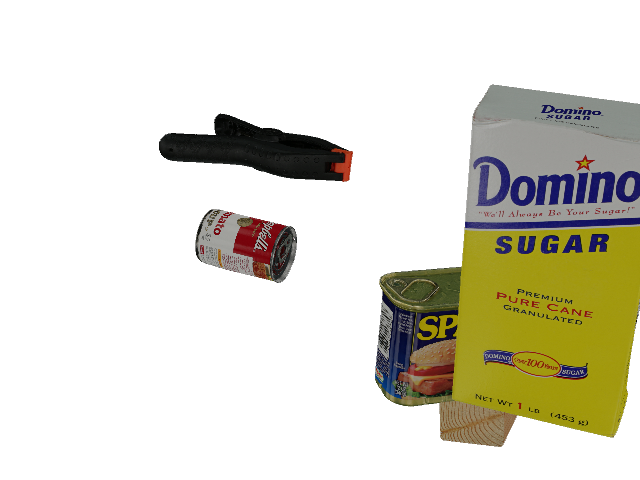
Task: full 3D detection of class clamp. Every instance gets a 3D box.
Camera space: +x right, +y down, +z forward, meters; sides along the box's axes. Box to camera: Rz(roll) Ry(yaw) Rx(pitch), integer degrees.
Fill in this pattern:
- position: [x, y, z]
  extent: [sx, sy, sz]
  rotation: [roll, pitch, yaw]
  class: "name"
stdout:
- position: [-0.058, -0.081, 0.972]
  extent: [0.172, 0.039, 0.120]
  rotation: [14, 27, 29]
  class: "clamp"

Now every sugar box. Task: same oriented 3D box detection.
- position: [0.120, 0.013, 0.550]
  extent: [0.093, 0.176, 0.048]
  rotation: [10, 35, 19]
  class: "sugar box"

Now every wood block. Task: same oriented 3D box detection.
- position: [0.242, 0.212, 1.545]
  extent: [0.091, 0.090, 0.205]
  rotation: [3, 15, 20]
  class: "wood block"

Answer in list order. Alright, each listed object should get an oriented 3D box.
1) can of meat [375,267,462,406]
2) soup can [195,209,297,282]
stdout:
- position: [0.092, 0.070, 0.785]
  extent: [0.102, 0.084, 0.057]
  rotation: [-4, 24, -18]
  class: "can of meat"
- position: [-0.087, 0.005, 1.257]
  extent: [0.102, 0.068, 0.068]
  rotation: [14, 5, 20]
  class: "soup can"
